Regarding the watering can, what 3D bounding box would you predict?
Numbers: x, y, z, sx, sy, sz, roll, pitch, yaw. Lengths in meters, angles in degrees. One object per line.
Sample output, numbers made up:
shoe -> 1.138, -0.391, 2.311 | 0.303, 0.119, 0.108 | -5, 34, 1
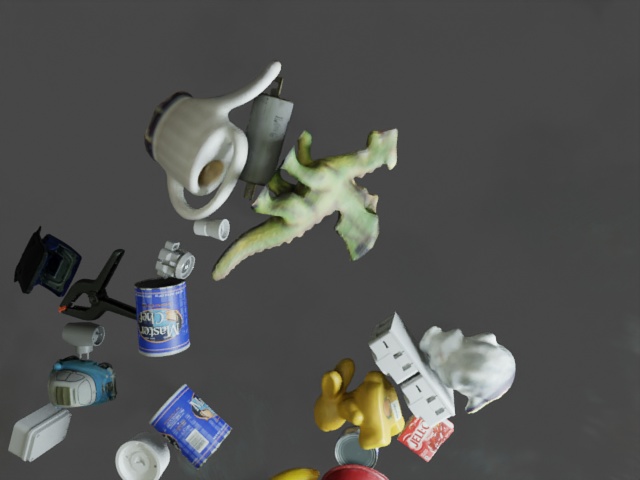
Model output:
watering can -> -0.210, -0.209, 0.970 | 0.227, 0.104, 0.343 | 37, 108, 25

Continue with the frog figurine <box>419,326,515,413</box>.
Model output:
frog figurine -> 0.269, 0.214, 0.940 | 0.139, 0.121, 0.160 | -34, 79, -18

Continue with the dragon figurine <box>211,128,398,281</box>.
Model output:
dragon figurine -> 0.003, -0.048, 0.954 | 0.242, 0.123, 0.409 | 32, 93, -11
